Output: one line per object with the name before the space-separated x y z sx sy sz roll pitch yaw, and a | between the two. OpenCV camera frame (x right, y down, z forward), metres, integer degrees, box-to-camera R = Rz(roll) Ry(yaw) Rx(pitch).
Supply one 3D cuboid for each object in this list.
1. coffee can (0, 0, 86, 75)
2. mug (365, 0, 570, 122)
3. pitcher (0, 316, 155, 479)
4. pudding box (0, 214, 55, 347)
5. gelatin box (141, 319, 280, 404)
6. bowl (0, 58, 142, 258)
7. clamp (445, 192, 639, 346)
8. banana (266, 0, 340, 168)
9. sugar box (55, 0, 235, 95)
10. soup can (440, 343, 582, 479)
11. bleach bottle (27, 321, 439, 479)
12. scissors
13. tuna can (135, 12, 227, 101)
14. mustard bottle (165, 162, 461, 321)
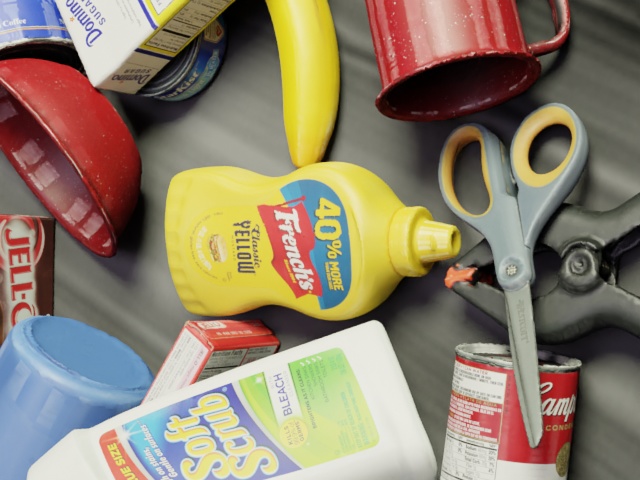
coffee can | -0.233 -0.183 0.778 0.103 0.102 0.140 -24 77 29
mug | 0.081 -0.123 0.597 0.117 0.093 0.081 -10 76 0
pitcher | -0.221 0.174 0.739 0.145 0.149 0.243 35 103 29
pudding box | -0.239 0.036 0.782 0.039 0.089 0.113 2 90 33
gelatin box | -0.074 0.093 0.687 0.030 0.073 0.089 38 108 29
bowl | -0.172 -0.067 0.734 0.055 0.162 0.162 -39 61 -22
clamp | 0.151 0.006 0.572 0.172 0.039 0.120 5 74 33
banana | -0.024 -0.144 0.688 0.070 0.037 0.198 -37 69 40
sugar box | -0.093 -0.182 0.683 0.176 0.048 0.093 -37 69 30
soup can | 0.102 0.112 0.581 0.069 0.068 0.102 8 93 32
bleach bottle | -0.066 0.134 0.614 0.251 0.068 0.102 -20 58 -1
scissors | 0.117 0.003 0.561 0.096 0.016 0.202 -33 48 18
tuna can | -0.107 -0.140 0.738 0.086 0.033 0.086 -1 88 32
mustard bottle | -0.005 0.001 0.655 0.192 0.058 0.096 0 98 31
